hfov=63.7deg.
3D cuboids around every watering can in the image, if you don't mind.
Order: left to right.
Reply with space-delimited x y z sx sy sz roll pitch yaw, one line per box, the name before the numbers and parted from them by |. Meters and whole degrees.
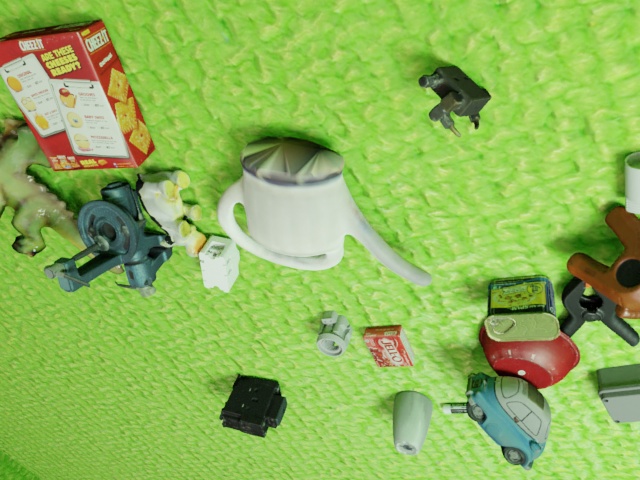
watering can | 0.002 -0.039 0.768 0.348 0.106 0.219 10 130 14

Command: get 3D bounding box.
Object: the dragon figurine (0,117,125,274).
dragon figurine | -0.508 -0.102 0.924 0.408 0.125 0.238 28 125 -16
